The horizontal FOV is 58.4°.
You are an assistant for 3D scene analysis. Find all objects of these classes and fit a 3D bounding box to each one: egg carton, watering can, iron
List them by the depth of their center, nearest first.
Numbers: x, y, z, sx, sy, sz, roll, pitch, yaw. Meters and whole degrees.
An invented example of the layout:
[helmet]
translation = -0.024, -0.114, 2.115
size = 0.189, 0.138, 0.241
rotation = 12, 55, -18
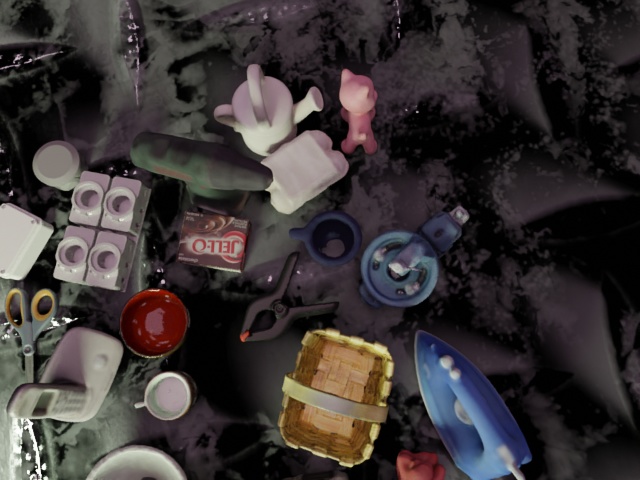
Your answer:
[iron]
translation = 0.225, 0.249, 0.873
size = 0.118, 0.141, 0.258
rotation = -30, 80, -5
[watering can]
translation = -0.085, -0.220, 0.941
size = 0.173, 0.194, 0.101
rotation = -27, 80, -4
[egg carton]
translation = -0.033, -0.119, 0.984
size = 0.150, 0.069, 0.107
rotation = -36, 81, -6

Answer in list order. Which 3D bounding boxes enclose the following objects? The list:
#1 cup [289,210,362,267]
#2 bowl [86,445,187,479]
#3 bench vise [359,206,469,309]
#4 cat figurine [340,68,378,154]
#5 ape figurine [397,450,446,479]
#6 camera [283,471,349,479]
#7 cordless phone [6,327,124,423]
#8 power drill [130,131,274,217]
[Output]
[cup]
translation = 0.009, 0.003, 0.947
size = 0.117, 0.095, 0.092
rotation = 7, 79, 2
[bowl]
translation = -0.275, 0.398, 0.883
size = 0.167, 0.075, 0.167
rotation = 0, 79, 1
[bench vise]
translation = 0.142, 0.010, 0.880
size = 0.121, 0.220, 0.207
rotation = 30, 81, 7
[cat figurine]
translation = 0.067, -0.223, 0.979
size = 0.067, 0.118, 0.128
rotation = -4, 79, 0
[ape figurine]
translation = 0.152, 0.358, 0.878
size = 0.077, 0.092, 0.076
rotation = 40, 82, 8
[camera]
translation = -0.017, 0.431, 0.861
size = 0.143, 0.101, 0.137
rotation = -8, 79, -1
[cordless phone]
translation = -0.386, 0.204, 0.866
size = 0.094, 0.185, 0.148
rotation = 18, 80, 4
[power drill]
translation = -0.173, -0.103, 0.912
size = 0.229, 0.208, 0.076
rotation = 16, 80, 4
